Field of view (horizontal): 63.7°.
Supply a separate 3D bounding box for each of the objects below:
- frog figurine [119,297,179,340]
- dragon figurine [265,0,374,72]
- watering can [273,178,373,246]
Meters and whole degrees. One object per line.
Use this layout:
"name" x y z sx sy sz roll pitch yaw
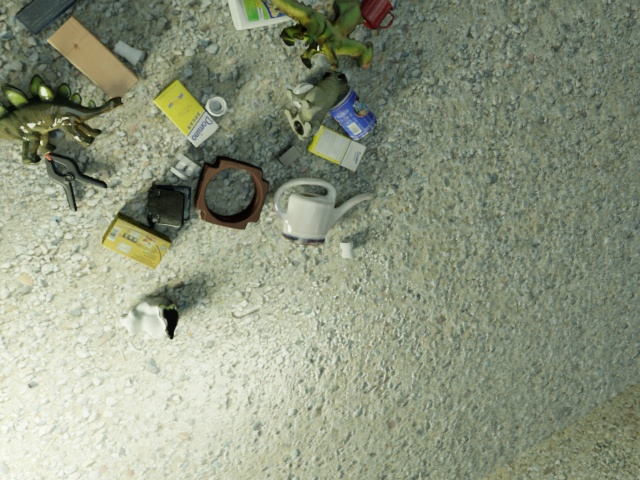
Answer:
"frog figurine" -0.522 0.243 1.583 0.159 0.125 0.134 -7 125 18
"dragon figurine" 0.014 -0.638 1.480 0.405 0.122 0.245 46 71 -27
"watering can" 0.005 -0.085 1.680 0.347 0.105 0.222 7 105 -24
